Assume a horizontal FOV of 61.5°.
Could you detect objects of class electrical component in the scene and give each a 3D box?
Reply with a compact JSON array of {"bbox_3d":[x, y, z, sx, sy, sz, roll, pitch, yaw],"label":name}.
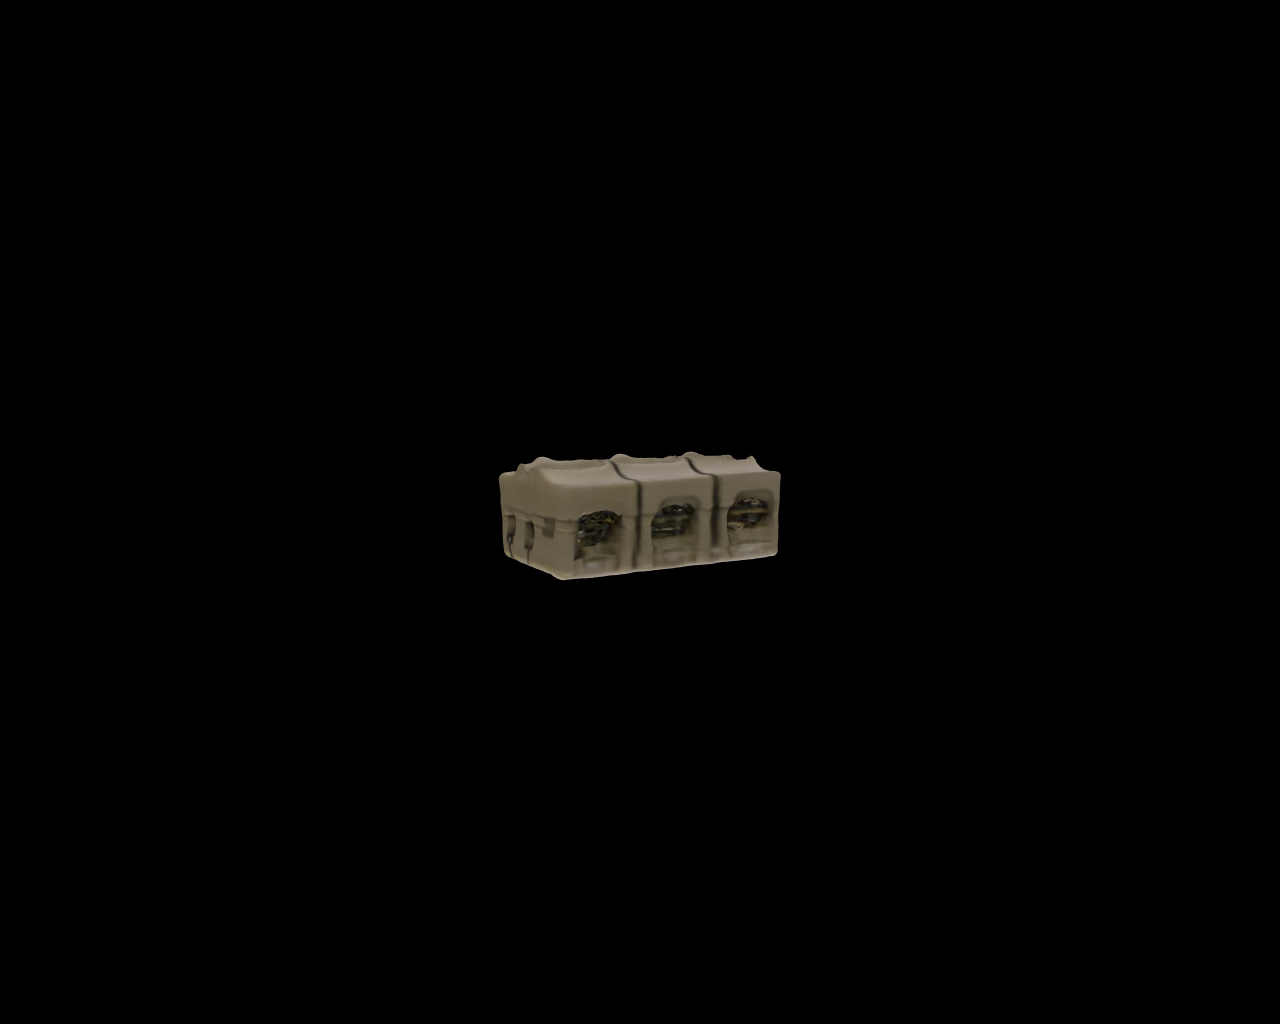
[{"bbox_3d":[0.001,-0.003,0.650,0.150,0.061,0.089,-4,8,-29],"label":"electrical component"}]
